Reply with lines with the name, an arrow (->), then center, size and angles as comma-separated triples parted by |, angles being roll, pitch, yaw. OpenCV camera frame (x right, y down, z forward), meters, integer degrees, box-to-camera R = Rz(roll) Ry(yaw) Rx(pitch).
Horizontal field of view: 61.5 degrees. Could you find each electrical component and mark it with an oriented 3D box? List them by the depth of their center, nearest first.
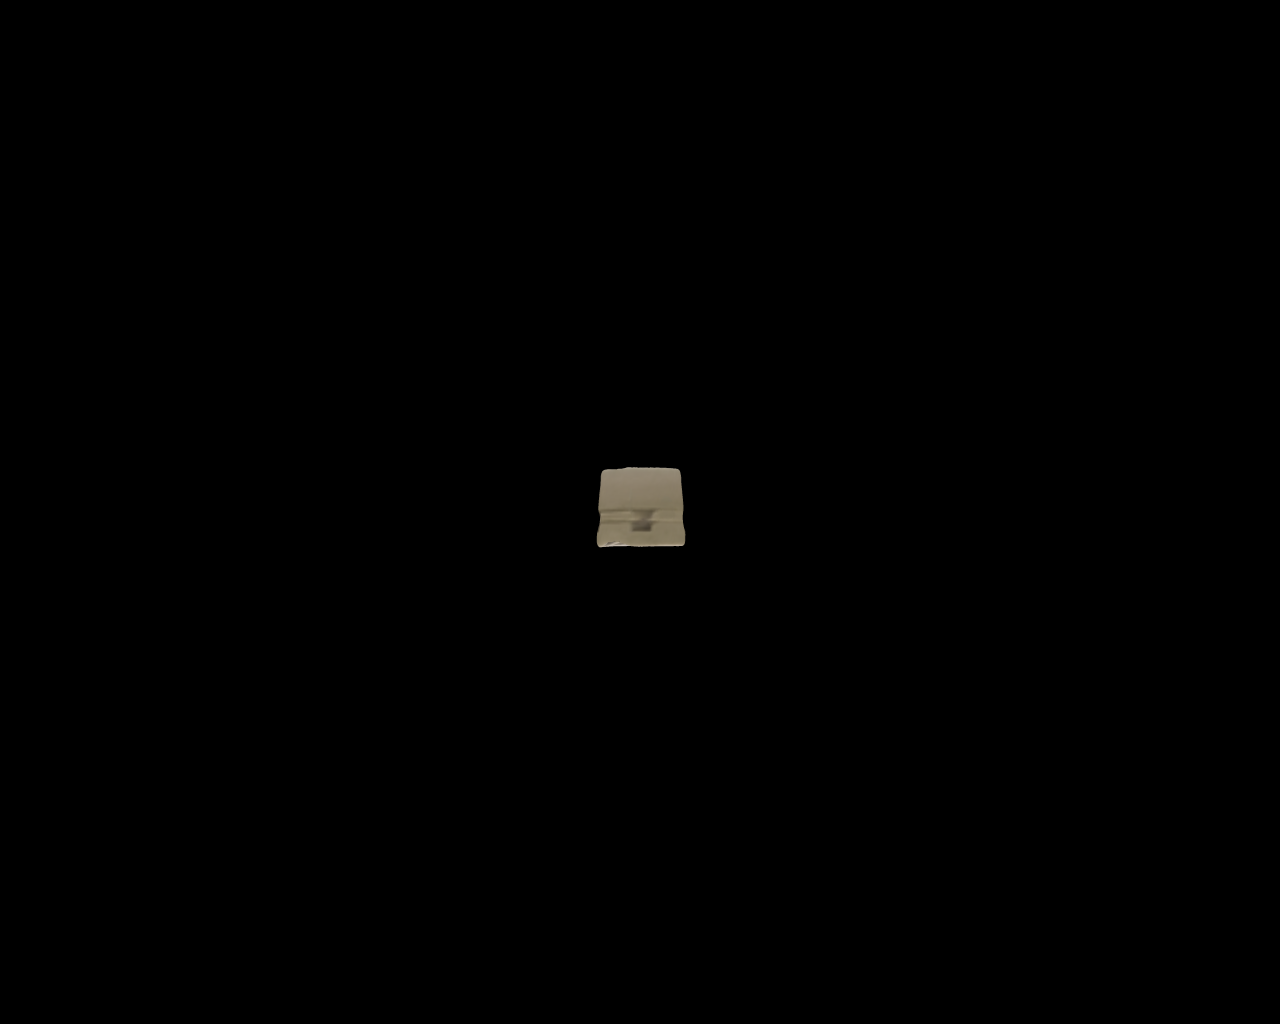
electrical component -> 0.001, -0.003, 0.650 | 0.055, 0.047, 0.055 | 0, -2, 0
